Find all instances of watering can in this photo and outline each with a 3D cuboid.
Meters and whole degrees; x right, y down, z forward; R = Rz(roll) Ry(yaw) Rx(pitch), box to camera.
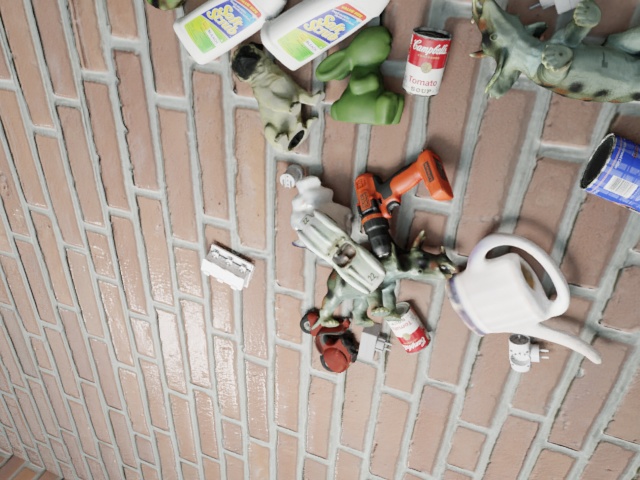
[{"bbox_3d":[0.398,0.140,1.039,0.222,0.106,0.345,-26,105,36],"label":"watering can"}]

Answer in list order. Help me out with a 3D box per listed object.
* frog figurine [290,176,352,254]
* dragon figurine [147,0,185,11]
[{"bbox_3d":[0.003,-0.055,1.102,0.137,0.125,0.156,-4,114,-11],"label":"frog figurine"},{"bbox_3d":[-0.330,-0.550,0.964,0.411,0.125,0.237,11,132,22],"label":"dragon figurine"}]
